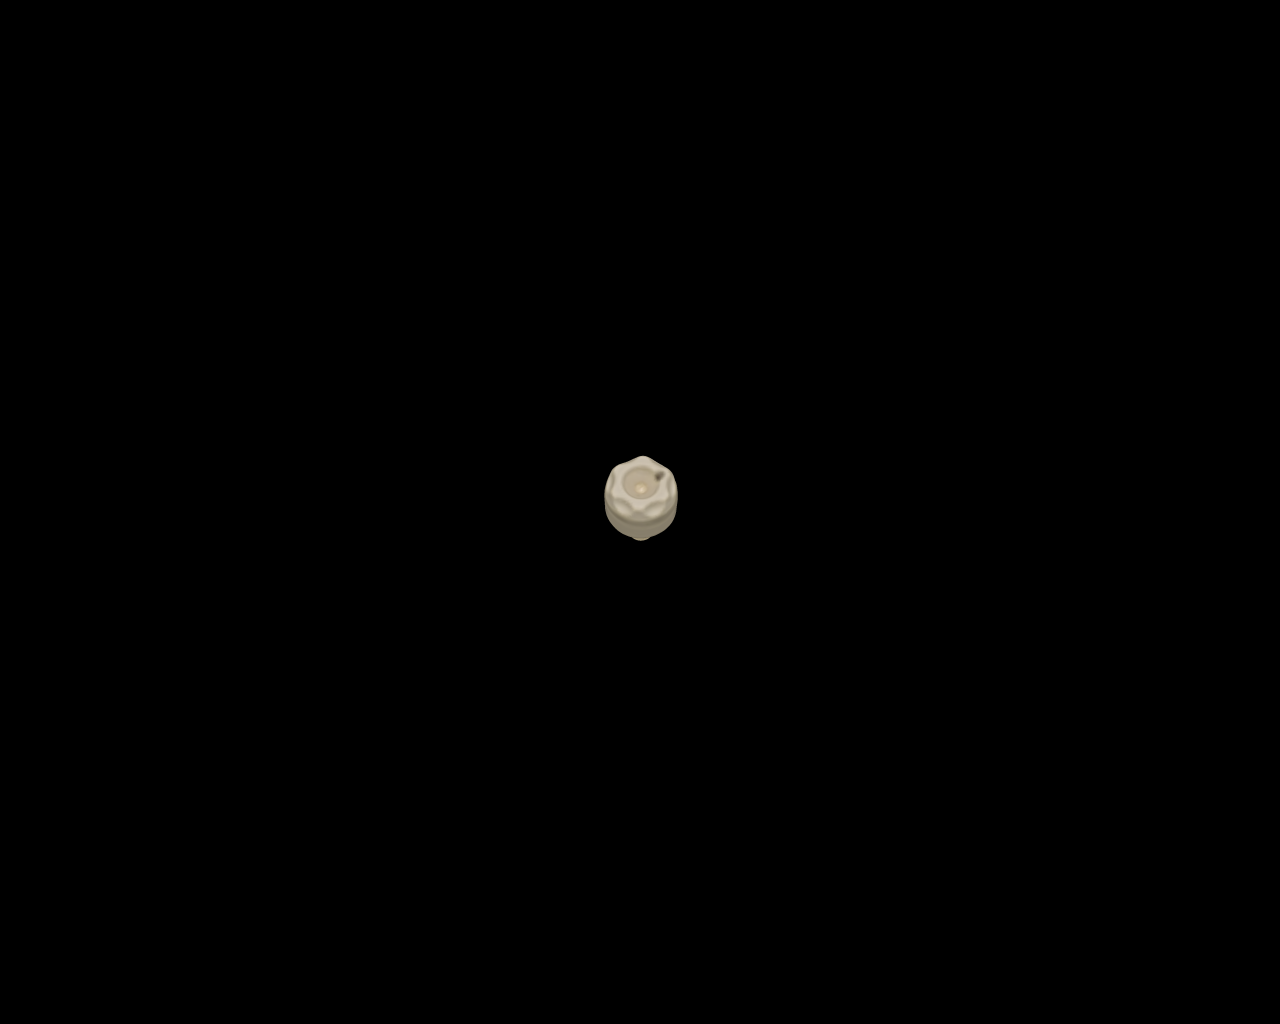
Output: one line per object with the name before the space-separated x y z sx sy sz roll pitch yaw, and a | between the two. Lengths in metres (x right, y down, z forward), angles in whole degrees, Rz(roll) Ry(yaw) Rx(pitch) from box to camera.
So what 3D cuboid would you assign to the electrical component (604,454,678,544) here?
electrical component | 0.001 -0.003 0.650 0.043 0.043 0.062 0 -30 0
